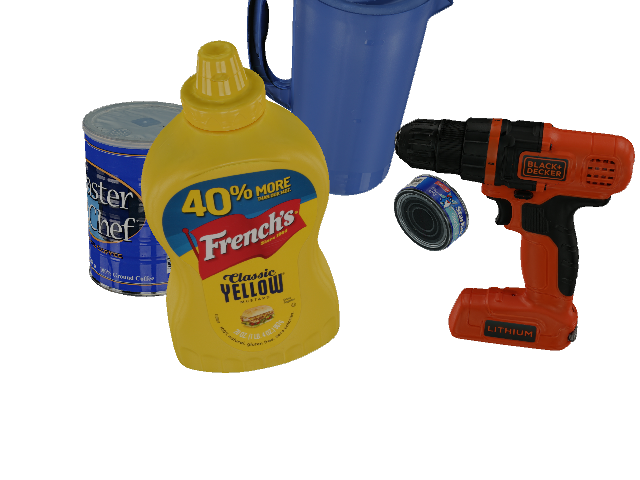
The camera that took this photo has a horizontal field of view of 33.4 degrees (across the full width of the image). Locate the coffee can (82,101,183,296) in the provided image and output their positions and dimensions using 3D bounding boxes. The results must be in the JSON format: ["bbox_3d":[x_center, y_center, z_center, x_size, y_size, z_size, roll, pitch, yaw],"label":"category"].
[{"bbox_3d":[-0.149,-0.037,0.915,0.103,0.140,0.103,3,25,-1],"label":"coffee can"}]

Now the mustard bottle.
[{"bbox_3d":[-0.042,-0.016,0.557,0.096,0.192,0.058,-9,40,-6],"label":"mustard bottle"}]

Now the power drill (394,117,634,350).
[{"bbox_3d":[0.147,-0.007,0.862,0.184,0.188,0.057,8,29,12],"label":"power drill"}]

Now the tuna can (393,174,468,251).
[{"bbox_3d":[0.126,-0.031,1.227,0.033,0.086,0.086,-38,22,-32],"label":"tuna can"}]

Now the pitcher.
[{"bbox_3d":[0.020,-0.165,1.048,0.144,0.243,0.149,-33,58,-33],"label":"pitcher"}]
